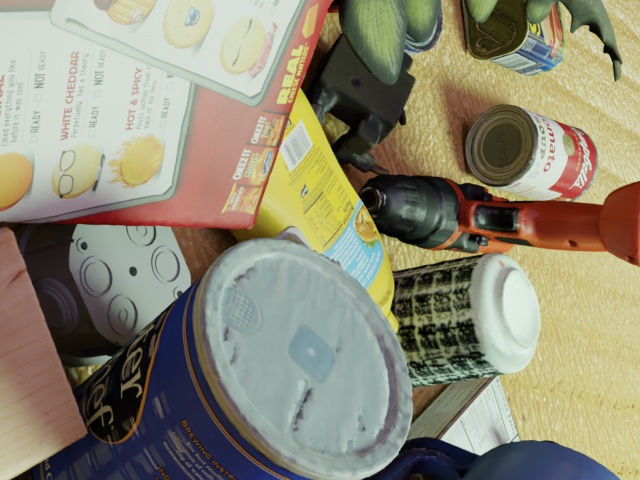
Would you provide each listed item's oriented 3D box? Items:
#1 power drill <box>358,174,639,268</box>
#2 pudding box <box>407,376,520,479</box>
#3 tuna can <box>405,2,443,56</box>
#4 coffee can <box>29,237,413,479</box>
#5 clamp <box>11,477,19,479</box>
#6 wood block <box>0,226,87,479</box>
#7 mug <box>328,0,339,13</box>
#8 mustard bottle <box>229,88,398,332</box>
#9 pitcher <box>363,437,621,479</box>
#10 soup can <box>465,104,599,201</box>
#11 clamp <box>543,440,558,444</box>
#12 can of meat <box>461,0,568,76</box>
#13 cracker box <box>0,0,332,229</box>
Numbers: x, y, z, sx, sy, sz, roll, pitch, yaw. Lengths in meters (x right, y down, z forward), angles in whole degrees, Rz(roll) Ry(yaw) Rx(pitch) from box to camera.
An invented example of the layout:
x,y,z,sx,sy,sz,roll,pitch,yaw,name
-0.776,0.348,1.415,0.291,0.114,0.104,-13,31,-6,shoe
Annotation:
x,y,z,sx,sy,sz,roll,pitch,yaw,name
0.140,-0.015,0.720,0.184,0.188,0.057,5,91,-52,power drill
0.100,0.155,0.737,0.113,0.039,0.090,-34,106,-51,pudding box
0.053,-0.175,0.780,0.086,0.034,0.086,18,66,-47,tuna can
-0.045,0.078,0.450,0.102,0.141,0.103,26,43,-28,coffee can
-0.075,0.154,0.505,0.120,0.039,0.171,-34,93,-46,clamp
-0.195,0.073,0.360,0.205,0.090,0.091,-28,101,-51,wood block
-0.001,-0.203,0.685,0.093,0.082,0.117,-25,99,-51,mug
-0.005,0.001,0.639,0.191,0.058,0.096,59,37,-20,mustard bottle
0.069,0.211,0.565,0.242,0.149,0.145,-29,108,-48,pitcher
0.172,-0.069,0.869,0.102,0.069,0.068,9,72,-48,soup can
0.164,0.258,0.769,0.164,0.036,0.209,-59,138,-20,clamp
0.166,-0.196,0.908,0.083,0.058,0.102,8,74,-52,can of meat
-0.091,-0.093,0.434,0.213,0.072,0.164,1,114,-52,cracker box
